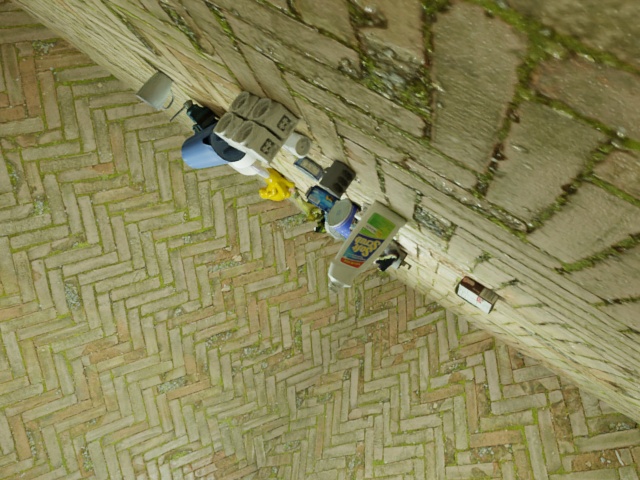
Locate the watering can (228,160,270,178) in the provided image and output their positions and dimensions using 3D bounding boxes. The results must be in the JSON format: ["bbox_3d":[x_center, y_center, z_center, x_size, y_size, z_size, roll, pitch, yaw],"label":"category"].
[{"bbox_3d":[-0.339,-0.345,2.040,0.352,0.104,0.221,34,177,33],"label":"watering can"}]

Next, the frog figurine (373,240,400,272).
[{"bbox_3d":[0.224,0.015,1.895,0.136,0.121,0.163,25,-139,-43],"label":"frog figurine"}]

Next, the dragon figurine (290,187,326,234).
[{"bbox_3d":[0.007,-0.122,2.419,0.405,0.121,0.247,37,-166,-29],"label":"dragon figurine"}]
